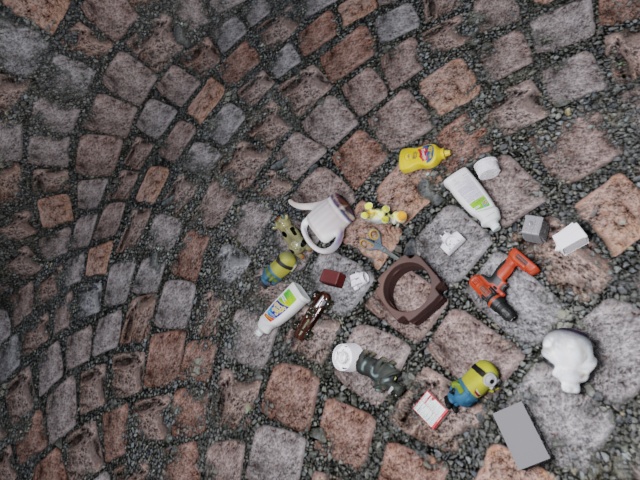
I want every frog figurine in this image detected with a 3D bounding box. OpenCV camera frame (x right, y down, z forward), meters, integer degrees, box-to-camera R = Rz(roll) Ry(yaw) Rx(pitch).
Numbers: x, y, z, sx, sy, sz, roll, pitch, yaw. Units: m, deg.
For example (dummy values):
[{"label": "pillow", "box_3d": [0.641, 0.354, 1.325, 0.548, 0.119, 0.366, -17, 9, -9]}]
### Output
[{"label": "frog figurine", "box_3d": [0.666, 0.323, 1.385, 0.138, 0.120, 0.162, 17, 65, 19]}]

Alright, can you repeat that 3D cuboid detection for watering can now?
[{"label": "watering can", "box_3d": [0.006, -0.103, 2.039, 0.223, 0.102, 0.354, -40, 52, 10]}]
